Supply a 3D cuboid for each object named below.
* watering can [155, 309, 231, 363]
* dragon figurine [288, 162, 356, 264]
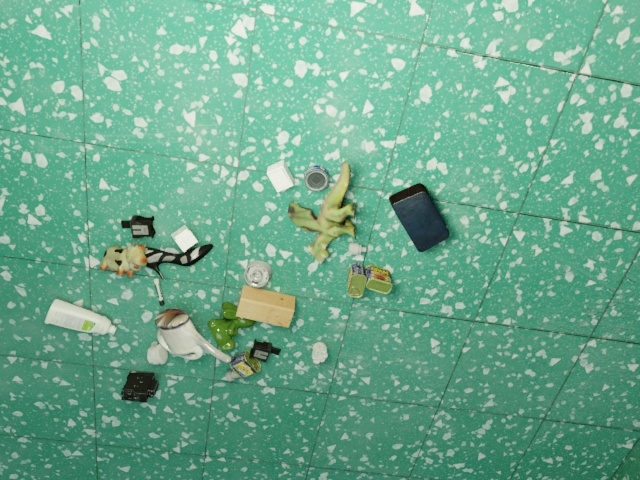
[{"bbox_3d":[-0.503,0.372,1.974,0.347,0.220,0.106,0,32,30],"label":"watering can"},{"bbox_3d":[0.005,-0.089,1.762,0.242,0.401,0.125,-1,34,10],"label":"dragon figurine"}]
